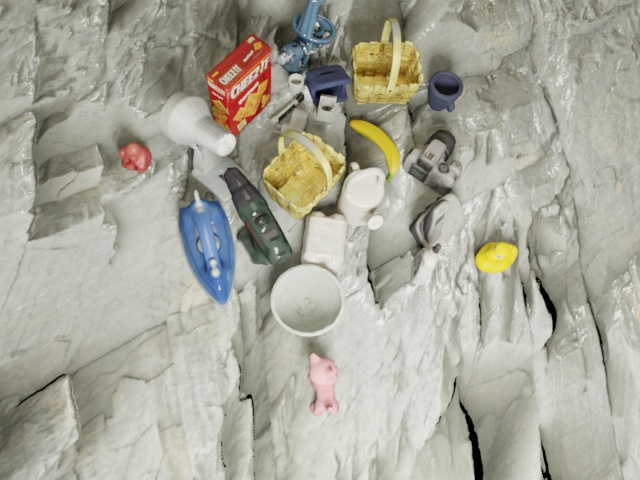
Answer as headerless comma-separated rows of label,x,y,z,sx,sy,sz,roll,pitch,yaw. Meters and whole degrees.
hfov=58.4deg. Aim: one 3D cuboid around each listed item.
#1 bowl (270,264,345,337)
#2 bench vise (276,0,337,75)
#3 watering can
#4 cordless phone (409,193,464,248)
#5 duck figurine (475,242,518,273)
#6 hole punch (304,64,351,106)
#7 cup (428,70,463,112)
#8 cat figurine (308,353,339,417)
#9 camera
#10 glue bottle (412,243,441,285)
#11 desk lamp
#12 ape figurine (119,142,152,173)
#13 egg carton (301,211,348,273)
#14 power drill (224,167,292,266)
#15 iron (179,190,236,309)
bowl,-0.029,0.144,1.302,0.167,0.075,0.167,2,69,-5
bench vise,-0.026,-0.539,1.488,0.121,0.220,0.207,21,68,3
watering can,0.105,-0.108,1.349,0.101,0.194,0.172,-35,76,-17
cordless phone,0.293,-0.060,1.355,0.094,0.185,0.148,43,71,11
duck figurine,0.436,0.032,1.387,0.105,0.086,0.077,-17,71,-12
hole punch,0.018,-0.423,1.517,0.109,0.091,0.101,-16,71,-11
cup,0.329,-0.378,1.530,0.092,0.095,0.117,-8,70,-9
cat figurine,0.010,0.306,1.220,0.067,0.118,0.128,-6,70,-8
camera,0.306,-0.212,1.460,0.143,0.101,0.137,34,69,8
glue bottle,0.249,0.045,1.316,0.037,0.173,0.078,13,68,0
desk lamp,-0.263,-0.223,1.345,0.203,0.213,0.118,40,70,10
ape figurine,-0.447,-0.206,1.385,0.076,0.092,0.077,-29,74,-15
egg carton,0.013,0.005,1.363,0.107,0.069,0.150,7,68,-3
power drill,-0.144,-0.031,1.286,0.076,0.208,0.229,-32,75,-16
iron,-0.248,0.017,1.292,0.119,0.141,0.258,-15,71,-11
